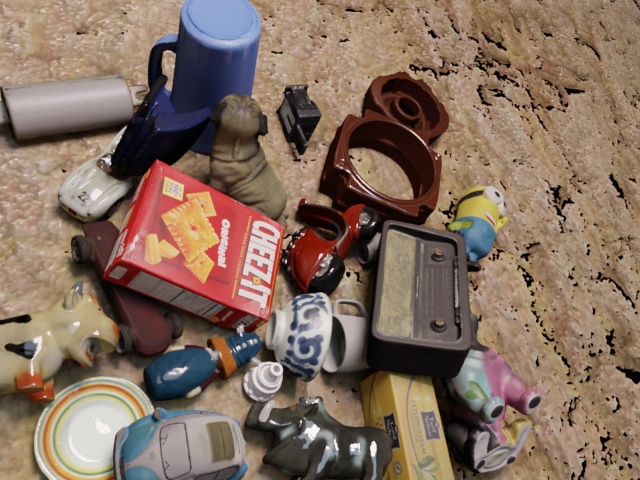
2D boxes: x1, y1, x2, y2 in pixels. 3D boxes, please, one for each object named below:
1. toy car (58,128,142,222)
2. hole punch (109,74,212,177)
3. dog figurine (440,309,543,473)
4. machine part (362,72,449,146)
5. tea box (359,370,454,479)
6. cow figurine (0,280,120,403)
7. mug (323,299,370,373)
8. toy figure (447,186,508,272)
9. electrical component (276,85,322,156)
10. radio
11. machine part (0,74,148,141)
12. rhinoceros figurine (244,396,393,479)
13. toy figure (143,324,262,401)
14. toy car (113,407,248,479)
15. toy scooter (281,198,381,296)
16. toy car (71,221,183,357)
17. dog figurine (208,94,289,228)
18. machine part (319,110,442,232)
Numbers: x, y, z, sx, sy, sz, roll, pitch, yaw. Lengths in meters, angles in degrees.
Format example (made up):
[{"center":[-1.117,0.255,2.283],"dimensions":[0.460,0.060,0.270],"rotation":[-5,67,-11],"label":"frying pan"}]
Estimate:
[{"center":[-0.294,-0.106,0.791],"dimensions":[0.073,0.056,0.202],"rotation":[34,55,-2],"label":"toy car"},{"center":[-0.220,-0.146,0.743],"dimensions":[0.092,0.142,0.116],"rotation":[35,44,-20],"label":"hole punch"},{"center":[0.214,0.206,0.808],"dimensions":[0.108,0.191,0.219],"rotation":[-5,30,-22],"label":"dog figurine"},{"center":[0.171,-0.256,1.080],"dimensions":[0.179,0.056,0.179],"rotation":[11,58,-19],"label":"machine part"},{"center":[0.114,0.262,0.728],"dimensions":[0.068,0.098,0.170],"rotation":[4,59,-21],"label":"tea box"},{"center":[-0.333,0.119,0.618],"dimensions":[0.195,0.085,0.127],"rotation":[-4,62,-10],"label":"cow figurine"},{"center":[0.056,0.142,0.790],"dimensions":[0.107,0.081,0.109],"rotation":[10,52,-31],"label":"mug"},{"center":[0.279,-0.026,0.976],"dimensions":[0.089,0.082,0.180],"rotation":[10,56,33],"label":"toy figure"},{"center":[-0.033,-0.208,0.952],"dimensions":[0.048,0.074,0.119],"rotation":[-11,63,-28],"label":"electrical component"},{"center":[0.141,0.078,0.763],"dimensions":[0.131,0.073,0.230],"rotation":[10,45,3],"label":"radio"},{"center":[-0.372,-0.198,0.799],"dimensions":[0.243,0.079,0.079],"rotation":[-18,70,-31],"label":"machine part"},{"center":[-0.004,0.255,0.675],"dimensions":[0.190,0.073,0.112],"rotation":[13,76,6],"label":"rhinoceros figurine"},{"center":[-0.148,0.158,0.698],"dimensions":[0.154,0.058,0.064],"rotation":[-16,100,-32],"label":"toy figure"},{"center":[-0.141,0.243,0.609],"dimensions":[0.161,0.103,0.109],"rotation":[9,57,-39],"label":"toy car"},{"center":[-0.002,-0.003,0.845],"dimensions":[0.135,0.075,0.184],"rotation":[30,62,19],"label":"toy scooter"},{"center":[-0.258,0.064,0.710],"dimensions":[0.089,0.053,0.202],"rotation":[-17,68,-47],"label":"toy car"},{"center":[-0.096,-0.106,0.794],"dimensions":[0.172,0.190,0.121],"rotation":[26,55,-10],"label":"dog figurine"},{"center":[0.112,-0.122,0.958],"dimensions":[0.201,0.087,0.201],"rotation":[22,54,-10],"label":"machine part"}]
